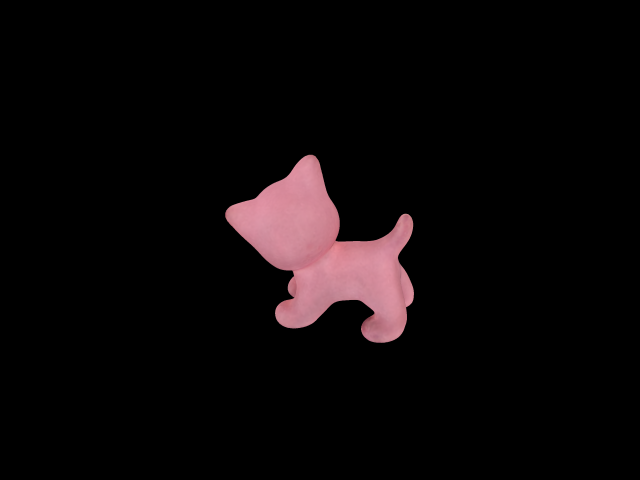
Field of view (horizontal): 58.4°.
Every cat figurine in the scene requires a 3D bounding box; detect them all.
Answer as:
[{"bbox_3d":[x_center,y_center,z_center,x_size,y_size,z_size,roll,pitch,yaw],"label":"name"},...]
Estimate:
[{"bbox_3d":[0.004,0.001,0.400,0.127,0.118,0.067,5,28,10],"label":"cat figurine"}]
